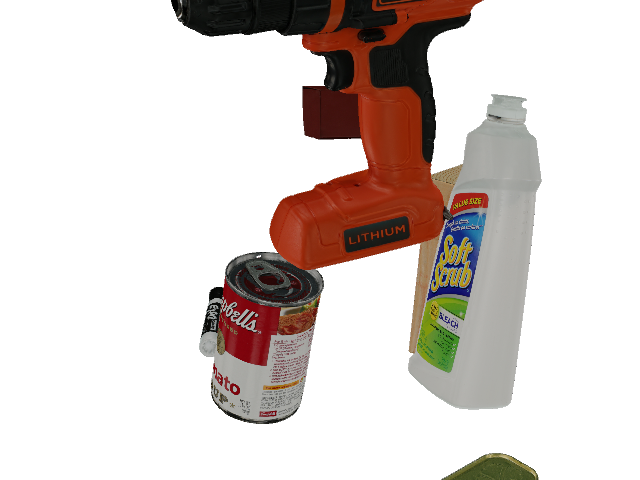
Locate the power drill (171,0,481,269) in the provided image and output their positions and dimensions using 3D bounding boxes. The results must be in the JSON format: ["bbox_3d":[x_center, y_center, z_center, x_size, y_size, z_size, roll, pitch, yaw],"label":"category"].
[{"bbox_3d":[0.010,-0.078,0.590,0.184,0.188,0.057,-12,35,-21],"label":"power drill"}]

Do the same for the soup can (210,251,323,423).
[{"bbox_3d":[-0.039,0.068,0.747,0.068,0.102,0.068,8,28,-4],"label":"soup can"}]

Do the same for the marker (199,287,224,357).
[{"bbox_3d":[-0.097,0.073,0.985,0.020,0.020,0.121,0,20,-1],"label":"marker"}]

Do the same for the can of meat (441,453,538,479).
[{"bbox_3d":[0.133,0.239,0.889,0.101,0.084,0.058,-20,29,-34],"label":"can of meat"}]

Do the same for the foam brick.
[{"bbox_3d":[0.026,-0.131,1.087,0.078,0.051,0.053,-3,13,-19],"label":"foam brick"}]

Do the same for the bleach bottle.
[{"bbox_3d":[0.132,0.006,0.879,0.068,0.251,0.103,1,14,-22],"label":"bleach bottle"}]

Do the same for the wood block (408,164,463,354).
[{"bbox_3d":[0.166,0.030,1.170,0.090,0.206,0.090,19,24,34],"label":"wood block"}]
